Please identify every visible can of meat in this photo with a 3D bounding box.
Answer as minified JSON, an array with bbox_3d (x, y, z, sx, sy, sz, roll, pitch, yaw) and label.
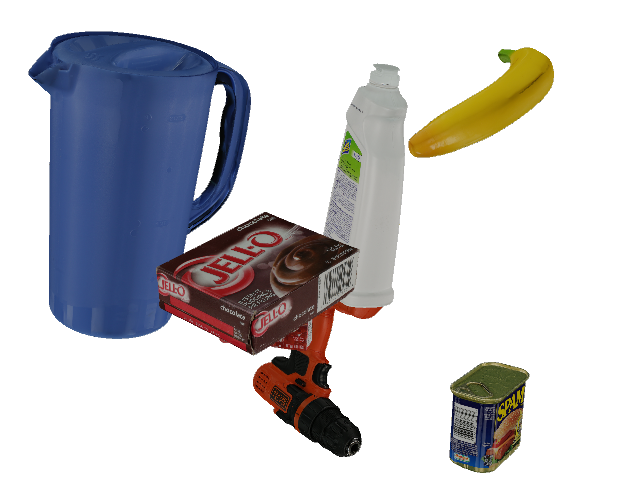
[{"bbox_3d":[0.176,0.185,1.120,0.058,0.084,0.101,12,18,31],"label":"can of meat"}]

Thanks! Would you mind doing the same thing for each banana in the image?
[{"bbox_3d":[0.143,-0.114,0.861,0.070,0.037,0.197,-13,20,40],"label":"banana"}]

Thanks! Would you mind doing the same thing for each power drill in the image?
[{"bbox_3d":[0.007,0.136,1.241,0.057,0.188,0.185,15,11,-44],"label":"power drill"}]

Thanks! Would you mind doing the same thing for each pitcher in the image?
[{"bbox_3d":[-0.155,-0.046,0.896,0.149,0.243,0.145,14,23,9],"label":"pitcher"}]

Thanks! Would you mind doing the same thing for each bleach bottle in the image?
[{"bbox_3d":[0.054,-0.061,1.146,0.068,0.251,0.103,-1,22,-27],"label":"bleach bottle"}]

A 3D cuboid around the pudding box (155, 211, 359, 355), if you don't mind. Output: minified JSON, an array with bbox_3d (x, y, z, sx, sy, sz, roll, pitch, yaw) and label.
[{"bbox_3d":[-0.042,0.026,0.731,0.090,0.039,0.113,23,33,33],"label":"pudding box"}]

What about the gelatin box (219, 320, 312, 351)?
[{"bbox_3d":[-0.052,0.064,1.026,0.089,0.073,0.030,5,17,11],"label":"gelatin box"}]
